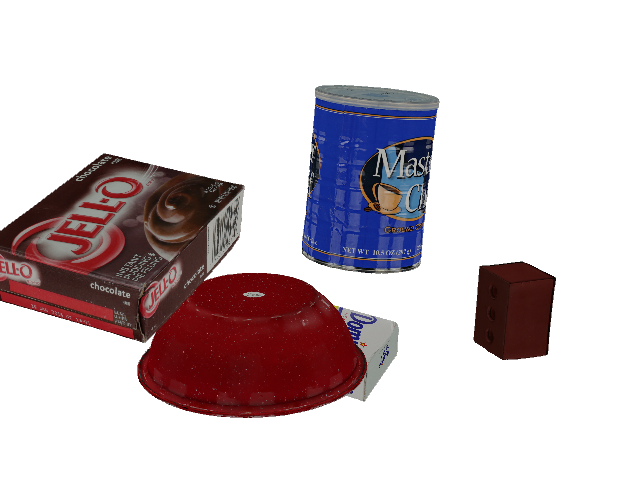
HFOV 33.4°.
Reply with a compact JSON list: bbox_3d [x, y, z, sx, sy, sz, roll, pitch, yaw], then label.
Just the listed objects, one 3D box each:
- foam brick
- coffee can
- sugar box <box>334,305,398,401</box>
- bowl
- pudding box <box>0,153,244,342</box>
[{"bbox_3d":[0.178,0.064,0.985,0.051,0.078,0.053,-6,18,-24],"label":"foam brick"},{"bbox_3d":[0.041,-0.054,0.892,0.103,0.140,0.103,5,14,-1],"label":"coffee can"},{"bbox_3d":[-0.021,0.094,1.037,0.176,0.048,0.093,11,28,20],"label":"sugar box"},{"bbox_3d":[-0.047,0.063,0.742,0.162,0.055,0.162,0,18,0],"label":"bowl"},{"bbox_3d":[-0.103,0.000,0.552,0.090,0.039,0.113,14,31,17],"label":"pudding box"}]
